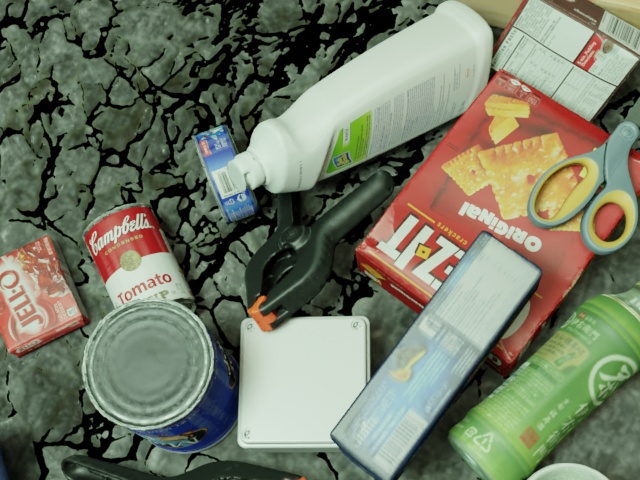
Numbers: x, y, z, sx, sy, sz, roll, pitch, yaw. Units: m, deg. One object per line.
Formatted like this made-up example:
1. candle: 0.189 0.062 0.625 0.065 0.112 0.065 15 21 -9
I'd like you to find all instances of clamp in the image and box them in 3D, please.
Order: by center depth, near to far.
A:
1. clamp: -0.113 0.223 0.850 0.210 0.036 0.164 -3 28 -2
2. clamp: -0.006 0.001 0.904 0.120 0.039 0.171 -10 46 36

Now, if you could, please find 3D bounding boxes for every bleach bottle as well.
1. bleach bottle: 0.032 -0.112 0.908 0.250 0.102 0.068 -29 54 -24

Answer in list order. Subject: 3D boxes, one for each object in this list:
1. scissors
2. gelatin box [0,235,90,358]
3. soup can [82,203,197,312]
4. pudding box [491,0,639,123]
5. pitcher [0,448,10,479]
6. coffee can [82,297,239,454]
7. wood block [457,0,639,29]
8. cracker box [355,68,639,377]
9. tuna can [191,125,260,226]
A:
1. scissors: 0.259 -0.068 0.874 0.201 0.016 0.096 -39 78 -6
2. gelatin box: -0.258 0.051 0.961 0.073 0.030 0.089 -26 70 -2
3. soup can: -0.158 0.028 0.939 0.068 0.068 0.102 -27 72 -3
4. pudding box: 0.215 -0.165 0.933 0.113 0.090 0.039 31 49 1
5. pitcher: -0.293 0.282 0.848 0.144 0.149 0.243 -19 73 -17
6. coffee can: -0.122 0.114 0.867 0.103 0.140 0.103 -2 71 6
7. wood block: 0.228 -0.239 0.971 0.206 0.090 0.091 15 74 10
8. cracker box: 0.158 -0.019 0.915 0.164 0.072 0.213 36 80 16
9. tuna can: -0.083 -0.058 0.949 0.033 0.086 0.086 -21 71 -3
